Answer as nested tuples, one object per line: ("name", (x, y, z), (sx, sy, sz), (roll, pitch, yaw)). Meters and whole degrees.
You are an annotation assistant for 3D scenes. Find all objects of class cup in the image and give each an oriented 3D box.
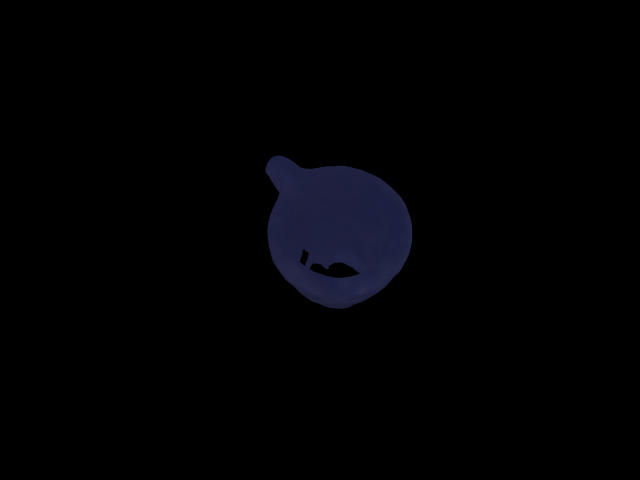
("cup", (0.004, 0.001, 0.400), (0.092, 0.095, 0.117), (-38, 70, -16))
